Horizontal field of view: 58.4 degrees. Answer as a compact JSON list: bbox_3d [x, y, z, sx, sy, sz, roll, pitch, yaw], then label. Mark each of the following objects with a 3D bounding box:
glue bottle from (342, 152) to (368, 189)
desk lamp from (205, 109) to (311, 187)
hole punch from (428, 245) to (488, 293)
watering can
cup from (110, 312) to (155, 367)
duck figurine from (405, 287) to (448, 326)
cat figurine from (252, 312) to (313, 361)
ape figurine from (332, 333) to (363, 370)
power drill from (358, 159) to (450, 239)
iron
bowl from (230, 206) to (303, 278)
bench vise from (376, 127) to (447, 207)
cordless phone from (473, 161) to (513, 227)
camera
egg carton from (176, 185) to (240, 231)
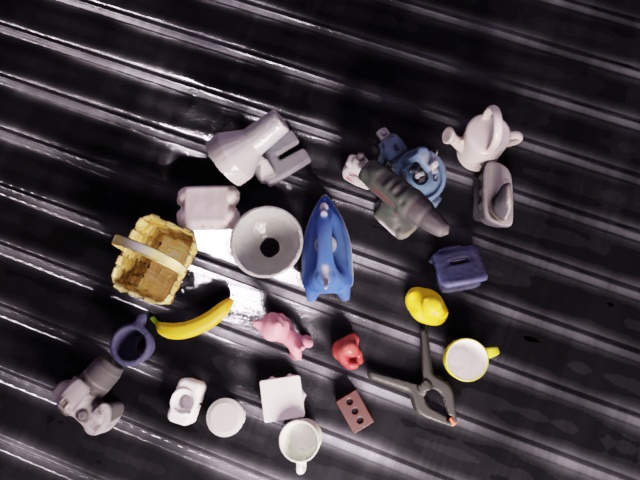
[{"bbox_3d":[0.088,-0.165,1.292,0.078,0.173,0.037,22,79,8],"label":"glue bottle"},{"bbox_3d":[-0.137,-0.202,1.289,0.203,0.213,0.118,-32,78,-4],"label":"desk lamp"},{"bbox_3d":[0.306,0.060,1.274,0.108,0.091,0.101,-11,77,0],"label":"hole punch"},{"bbox_3d":[0.365,-0.229,1.283,0.173,0.194,0.101,-23,77,-2],"label":"watering can"},{"bbox_3d":[-0.400,0.220,1.268,0.091,0.095,0.118,14,78,6],"label":"cup"},{"bbox_3d":[0.238,0.143,1.261,0.104,0.086,0.077,37,82,10],"label":"duck figurine"},{"bbox_3d":[-0.081,0.203,1.246,0.127,0.118,0.067,37,82,10],"label":"cat figurine"},{"bbox_3d":[0.063,0.240,1.244,0.076,0.092,0.078,20,79,7],"label":"ape figurine"},{"bbox_3d":[0.179,-0.072,1.249,0.229,0.208,0.076,43,83,11],"label":"power drill"},{"bbox_3d":[0.012,0.005,1.274,0.118,0.141,0.258,-3,77,2],"label":"iron"},{"bbox_3d":[-0.118,0.010,1.312,0.167,0.075,0.167,-1,77,3],"label":"bowl"},{"bbox_3d":[0.192,-0.167,1.264,0.207,0.220,0.121,34,81,9],"label":"bench vise"},{"bbox_3d":[0.399,-0.113,1.260,0.094,0.185,0.147,-1,77,3],"label":"cordless phone"},{"bbox_3d":[-0.488,0.328,1.244,0.143,0.101,0.137,39,82,10],"label":"camera"},{"bbox_3d":[-0.260,-0.074,1.340,0.150,0.069,0.107,-2,77,2],"label":"egg carton"}]
